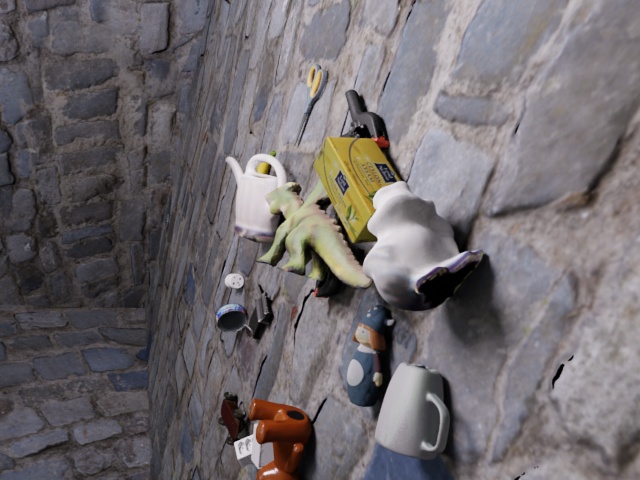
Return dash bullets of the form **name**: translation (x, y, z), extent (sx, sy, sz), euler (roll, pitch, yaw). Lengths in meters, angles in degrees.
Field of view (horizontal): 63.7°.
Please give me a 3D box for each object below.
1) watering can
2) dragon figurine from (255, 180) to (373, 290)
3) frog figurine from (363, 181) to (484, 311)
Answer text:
- **watering can**: translation (-0.175, -0.114, 1.342), extent (0.104, 0.223, 0.349), euler (5, -172, -33)
- **dragon figurine**: translation (0.003, -0.046, 0.918), extent (0.121, 0.245, 0.410), euler (26, 169, -33)
- **frog figurine**: translation (0.110, 0.007, 0.664), extent (0.162, 0.138, 0.120), euler (49, 160, 34)
